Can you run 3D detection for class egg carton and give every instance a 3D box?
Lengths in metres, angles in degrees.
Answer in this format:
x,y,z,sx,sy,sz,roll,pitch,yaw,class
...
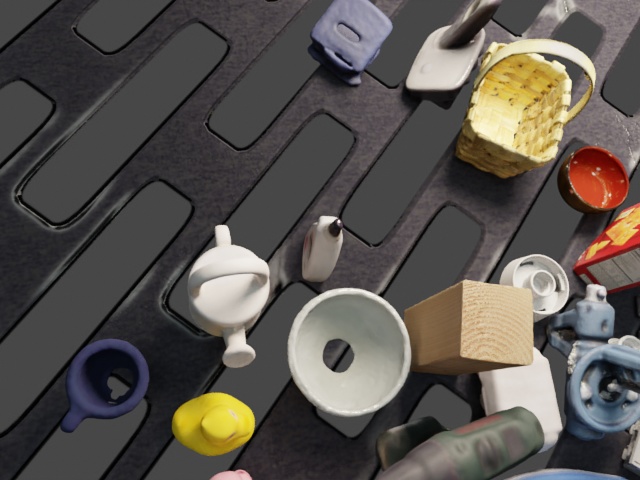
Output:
x,y,z,sx,sy,sz,roll,pitch,yaw,class
0.276,0.224,0.807,0.107,0.069,0.150,-4,74,-13,egg carton

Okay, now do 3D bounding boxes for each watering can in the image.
x,y,z,sx,sy,sz,roll,pitch,yaw,class
-0.110,0.065,0.708,0.101,0.194,0.173,-29,81,-18,watering can

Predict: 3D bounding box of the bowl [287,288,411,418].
x,y,z,sx,sy,sz,roll,pitch,yaw,class
0.034,0.153,0.775,0.167,0.074,0.167,3,73,-11,bowl

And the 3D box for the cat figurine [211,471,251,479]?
x,y,z,sx,sy,sz,roll,pitch,yaw,class
-0.092,0.321,0.676,0.128,0.117,0.067,46,71,4,cat figurine

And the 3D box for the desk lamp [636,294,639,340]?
x,y,z,sx,sy,sz,roll,pitch,yaw,class
0.621,0.123,0.832,0.203,0.213,0.118,7,72,-9,desk lamp

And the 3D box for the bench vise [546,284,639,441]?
x,y,z,sx,sy,sz,roll,pitch,yaw,class
0.386,0.162,0.768,0.122,0.219,0.207,-13,77,-15,bench vise

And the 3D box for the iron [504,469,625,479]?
x,y,z,sx,sy,sz,roll,pitch,yaw,class
0.351,0.364,0.742,0.258,0.141,0.119,11,72,-8,iron

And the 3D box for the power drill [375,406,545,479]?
x,y,z,sx,sy,sz,roll,pitch,yaw,class
0.143,0.263,0.693,0.230,0.208,0.075,-16,77,-15,power drill

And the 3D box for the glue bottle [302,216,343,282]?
x,y,z,sx,sy,sz,roll,pitch,yaw,class
0.007,0.003,0.762,0.037,0.173,0.078,3,73,-10,glue bottle

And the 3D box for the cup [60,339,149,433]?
x,y,z,sx,sy,sz,roll,pitch,yaw,class
-0.260,0.182,0.695,0.091,0.095,0.118,37,70,1,cup

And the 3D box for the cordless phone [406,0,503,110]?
x,y,z,sx,sy,sz,roll,pitch,yaw,class
0.216,-0.305,0.891,0.094,0.185,0.148,25,70,-3,cordless phone

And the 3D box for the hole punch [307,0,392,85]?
x,y,z,sx,sy,sz,roll,pitch,yaw,class
0.047,-0.322,0.912,0.108,0.091,0.101,37,70,1,hole punch

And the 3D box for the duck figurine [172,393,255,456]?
x,y,z,sx,sy,sz,roll,pitch,yaw,class
-0.131,0.229,0.712,0.104,0.086,0.077,6,72,-10,duck figurine
